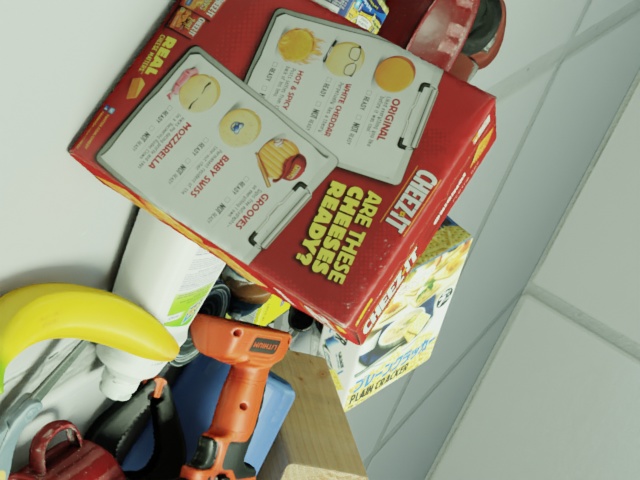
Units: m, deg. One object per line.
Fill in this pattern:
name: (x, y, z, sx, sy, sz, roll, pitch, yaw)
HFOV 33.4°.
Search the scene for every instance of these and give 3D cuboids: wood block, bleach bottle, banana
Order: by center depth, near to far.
banana: (-0.167, 0.061, 0.718, 0.037, 0.069, 0.197, -21, 172, 27)
bleach bottle: (-0.114, 0.019, 0.811, 0.102, 0.068, 0.251, -13, 135, -61)
wood block: (-0.028, 0.213, 1.145, 0.206, 0.090, 0.091, -112, -138, -58)

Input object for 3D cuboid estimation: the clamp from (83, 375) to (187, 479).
clamp: (-0.180, 0.218, 0.923, 0.036, 0.164, 0.210, 7, -94, 65)

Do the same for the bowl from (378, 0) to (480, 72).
bowl: (0.090, -0.194, 1.020, 0.162, 0.055, 0.162, -51, 161, -24)

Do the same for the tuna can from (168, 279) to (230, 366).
tuna can: (-0.116, 0.066, 0.924, 0.086, 0.034, 0.086, -48, 157, -28)

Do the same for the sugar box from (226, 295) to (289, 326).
sugar box: (-0.026, 0.020, 1.085, 0.175, 0.048, 0.093, -29, 145, -56)

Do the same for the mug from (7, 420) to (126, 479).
mug: (-0.205, 0.197, 0.836, 0.081, 0.093, 0.117, -34, 124, -64)

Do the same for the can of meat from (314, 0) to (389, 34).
can of meat: (0.007, -0.165, 0.837, 0.084, 0.057, 0.102, -61, 164, 2)

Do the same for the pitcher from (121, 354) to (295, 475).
pitcher: (-0.122, 0.227, 1.037, 0.243, 0.145, 0.149, -60, -169, -5)

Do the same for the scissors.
scissors: (-0.216, 0.137, 0.779, 0.201, 0.016, 0.096, -43, 156, -28)

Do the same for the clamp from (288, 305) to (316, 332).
clamp: (-0.006, 0.001, 0.986, 0.171, 0.039, 0.120, -65, 164, -61)

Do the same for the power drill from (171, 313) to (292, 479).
power drill: (-0.093, 0.158, 0.896, 0.184, 0.057, 0.187, 16, 87, -64)

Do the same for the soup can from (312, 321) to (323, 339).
soup can: (0.046, 0.089, 1.363, 0.102, 0.068, 0.068, -49, 160, -27)

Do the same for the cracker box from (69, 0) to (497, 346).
cracker box: (-0.022, -0.059, 0.667, 0.164, 0.214, 0.072, -56, 162, -7)
